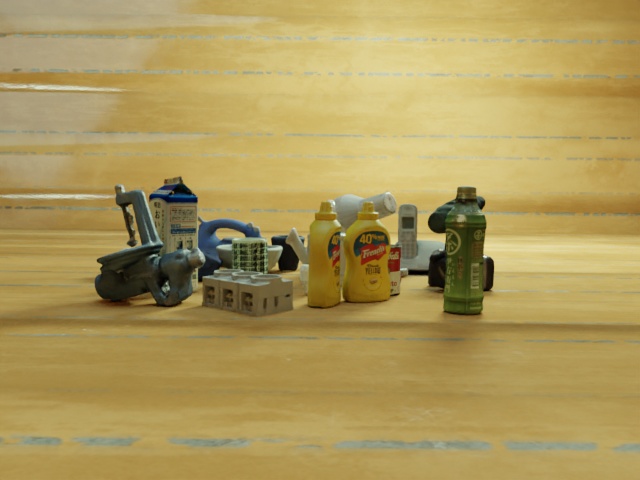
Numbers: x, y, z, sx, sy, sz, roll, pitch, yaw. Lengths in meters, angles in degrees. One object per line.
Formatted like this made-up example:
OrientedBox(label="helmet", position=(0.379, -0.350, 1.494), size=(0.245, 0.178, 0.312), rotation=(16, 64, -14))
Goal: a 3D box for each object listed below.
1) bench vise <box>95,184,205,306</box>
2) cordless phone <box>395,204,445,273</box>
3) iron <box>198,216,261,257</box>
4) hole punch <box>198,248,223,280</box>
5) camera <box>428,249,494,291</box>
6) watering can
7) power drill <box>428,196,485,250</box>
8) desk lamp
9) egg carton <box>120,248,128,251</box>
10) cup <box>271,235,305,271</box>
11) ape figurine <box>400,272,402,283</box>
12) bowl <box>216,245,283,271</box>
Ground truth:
OrientedBox(label="bench vise", position=(-0.314, 0.007, 1.065), size=(0.207, 0.220, 0.121), rotation=(0, 4, -5))
OrientedBox(label="cordless phone", position=(0.271, -0.004, 1.526), size=(0.147, 0.185, 0.094), rotation=(1, 4, 0))
OrientedBox(label="iron", position=(-0.249, 0.003, 1.652), size=(0.257, 0.141, 0.119), rotation=(2, 5, 13))
OrientedBox(label="hole punch", position=(-0.284, 0.049, 1.369), size=(0.101, 0.091, 0.108), rotation=(-1, 5, -16))
OrientedBox(label="camera", position=(0.292, 0.059, 1.262), size=(0.142, 0.101, 0.137), rotation=(5, 6, 44))
OrientedBox(label="watering can", position=(0.012, 0.005, 1.311), size=(0.173, 0.194, 0.100), rotation=(-1, 5, -24))
OrientedBox(label="power drill", position=(0.338, -0.005, 1.394), size=(0.075, 0.208, 0.230), rotation=(4, 6, 39))
OrientedBox(label="desk lamp", position=(0.126, -0.017, 1.487), size=(0.202, 0.213, 0.118), rotation=(5, 6, 43))
OrientedBox(label="egg carton", position=(-0.424, 0.055, 1.414), size=(0.151, 0.069, 0.107), rotation=(-2, 5, -36))
OrientedBox(label="cup", position=(-0.089, 0.035, 1.559), size=(0.092, 0.095, 0.117), rotation=(0, 4, -11))
OrientedBox(label="ape figurine", position=(0.144, 0.061, 1.269), size=(0.076, 0.092, 0.078), rotation=(0, 4, -5))
OrientedBox(label="bowl", position=(-0.179, 0.052, 1.449), size=(0.167, 0.075, 0.167), rotation=(1, 4, 0))
